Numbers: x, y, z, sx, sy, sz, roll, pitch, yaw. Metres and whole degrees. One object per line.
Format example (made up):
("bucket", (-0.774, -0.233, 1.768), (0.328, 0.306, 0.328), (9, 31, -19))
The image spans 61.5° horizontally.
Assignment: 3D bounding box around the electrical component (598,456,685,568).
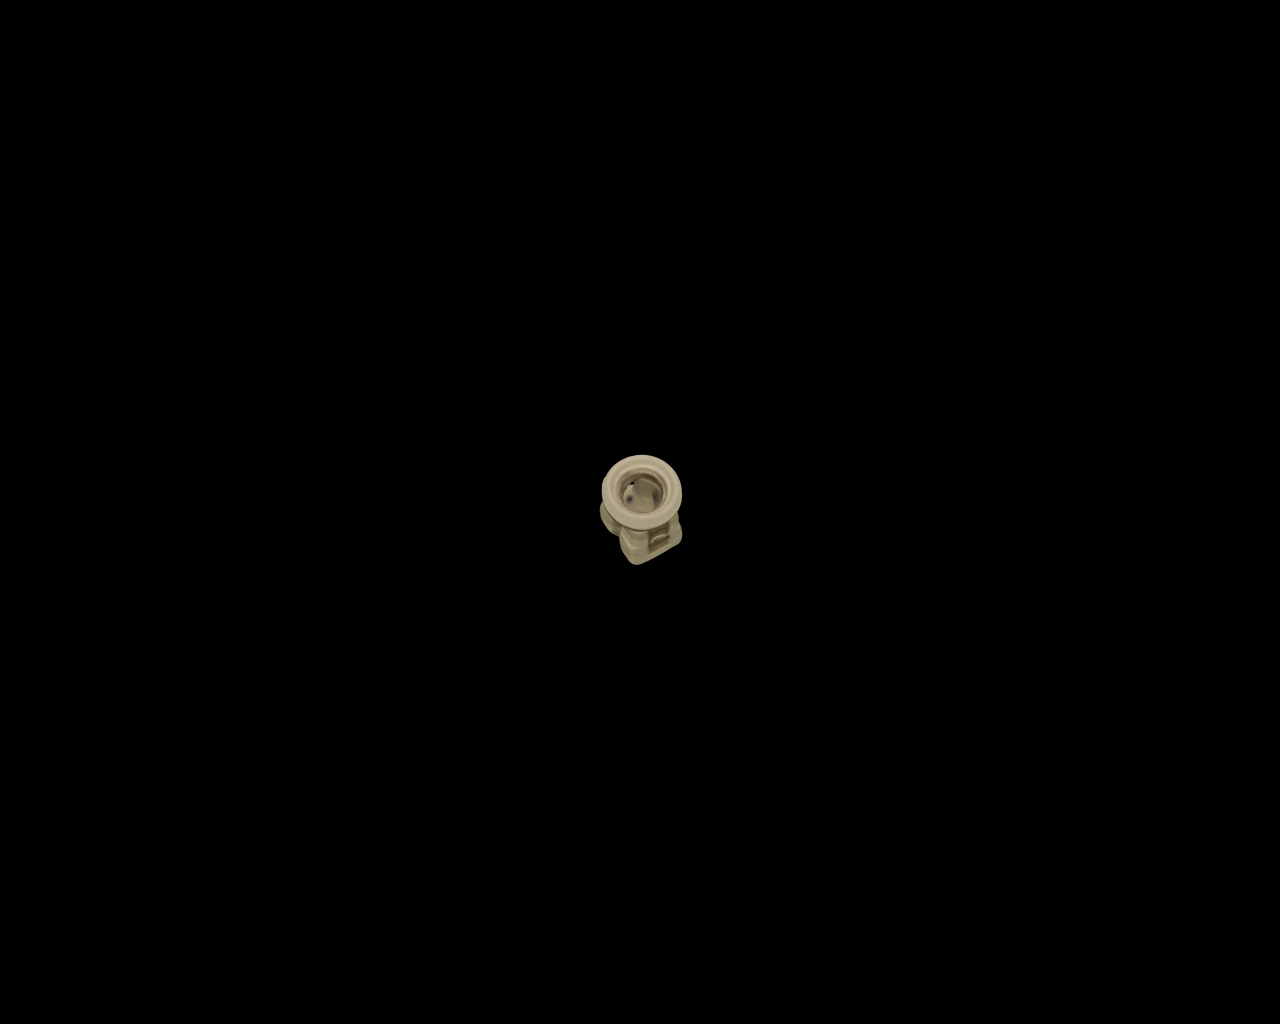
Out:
("electrical component", (0.001, -0.003, 0.650), (0.048, 0.066, 0.055), (-29, -24, -14))
